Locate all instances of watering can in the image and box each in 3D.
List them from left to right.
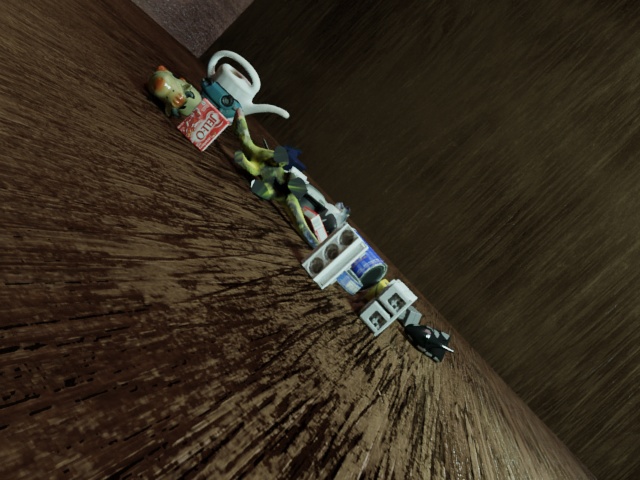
[{"bbox_3d":[-0.278,-0.481,1.759,0.349,0.221,0.105,48,25,7],"label":"watering can"}]

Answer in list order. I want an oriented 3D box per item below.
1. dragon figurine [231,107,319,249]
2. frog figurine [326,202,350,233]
[{"bbox_3d":[-0.121,-0.154,1.338,0.407,0.122,0.244,61,-3,-13],"label":"dragon figurine"},{"bbox_3d":[0.005,-0.088,1.754,0.159,0.120,0.140,5,33,-18],"label":"frog figurine"}]
